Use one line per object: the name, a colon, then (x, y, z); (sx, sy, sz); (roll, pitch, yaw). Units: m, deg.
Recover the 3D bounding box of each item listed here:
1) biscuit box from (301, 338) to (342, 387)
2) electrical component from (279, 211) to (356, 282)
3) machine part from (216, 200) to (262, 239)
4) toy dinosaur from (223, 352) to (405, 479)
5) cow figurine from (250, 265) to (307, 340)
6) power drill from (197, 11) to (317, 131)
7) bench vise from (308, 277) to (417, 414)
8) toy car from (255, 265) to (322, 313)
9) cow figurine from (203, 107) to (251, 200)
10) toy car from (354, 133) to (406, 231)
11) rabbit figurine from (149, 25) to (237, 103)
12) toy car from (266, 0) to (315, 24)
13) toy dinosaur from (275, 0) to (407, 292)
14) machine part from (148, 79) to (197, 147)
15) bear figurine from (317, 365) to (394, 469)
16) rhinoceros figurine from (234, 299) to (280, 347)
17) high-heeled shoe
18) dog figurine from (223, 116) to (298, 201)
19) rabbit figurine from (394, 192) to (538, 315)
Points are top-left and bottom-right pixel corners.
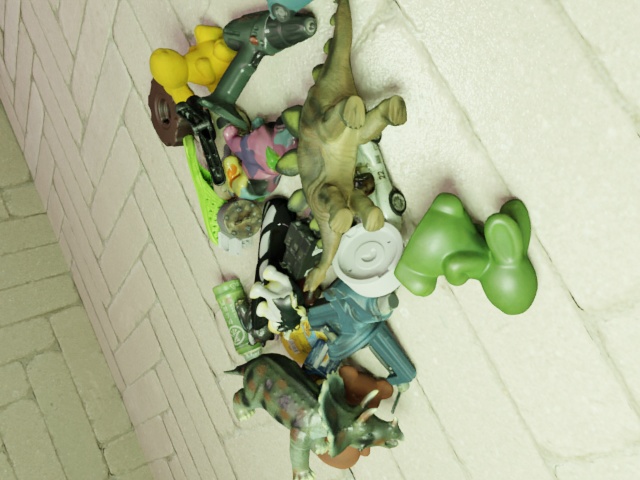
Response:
biscuit box: (-0.008, 0.265, 1.044); (0.059, 0.063, 0.202); (28, 145, 8)
electrical component: (-0.002, -0.003, 0.929); (0.058, 0.115, 0.134); (47, 137, 23)
machine part: (-0.168, -0.044, 1.104); (0.243, 0.079, 0.079); (-169, 64, -75)
toy dinosaur: (-0.056, 0.267, 0.934); (0.405, 0.131, 0.192); (25, 116, 36)
cow figurine: (-0.060, 0.125, 0.961); (0.098, 0.068, 0.167); (25, 151, 25)
power drill: (-0.119, -0.298, 0.920); (0.232, 0.086, 0.207); (32, 101, 46)
bench vise: (0.088, 0.156, 0.890); (0.224, 0.129, 0.240); (-29, 102, 44)
toy car: (-0.069, 0.086, 1.103); (0.202, 0.053, 0.089); (12, 99, 50)
cow figurine: (-0.184, -0.173, 1.116); (0.127, 0.085, 0.194); (39, 129, 39)
toy car: (0.074, -0.101, 0.837); (0.073, 0.056, 0.201); (-20, 90, 53)
rabbit figurine: (-0.261, -0.340, 1.064); (0.122, 0.173, 0.162); (51, 135, 19)
toy car: (-0.038, -0.398, 0.781); (0.162, 0.103, 0.109); (0, 61, 53)
toy dinosaur: (0.018, -0.160, 0.768); (0.199, 0.105, 0.471); (10, 89, 53)
machine part: (-0.358, -0.311, 1.295); (0.180, 0.056, 0.179); (26, 125, 45)
bear figurine: (0.055, 0.323, 1.019); (0.132, 0.120, 0.195); (-80, 8, -83)
rhinoceros figurine: (-0.140, 0.178, 1.170); (0.190, 0.073, 0.112); (171, 93, -74)
high-heeled shoe: (-0.107, 0.041, 1.054); (0.145, 0.086, 0.248); (39, 107, 45)
dog figurine: (-0.076, -0.142, 0.973); (0.219, 0.108, 0.191); (24, 123, 41)
rabbit figurine: (0.211, 0.018, 0.698); (0.170, 0.121, 0.159); (34, 125, 16)
